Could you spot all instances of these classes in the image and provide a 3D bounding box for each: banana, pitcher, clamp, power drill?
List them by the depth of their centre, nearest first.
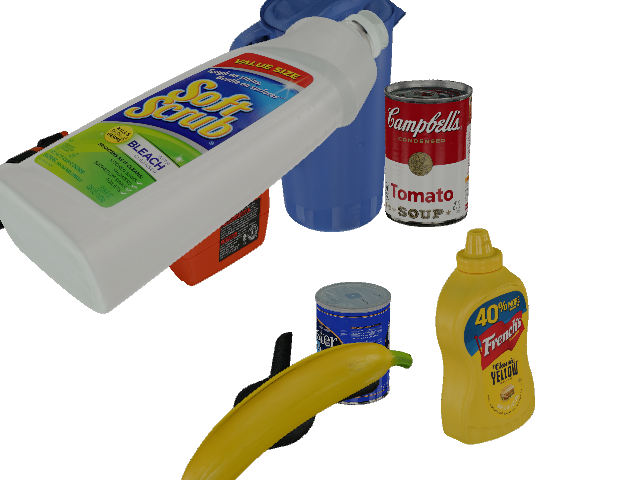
[{"bbox_3d":[-0.025,0.123,0.739,0.198,0.069,0.037,-32,41,-2],"label":"banana"},{"bbox_3d":[-0.147,-0.030,0.790,0.188,0.057,0.184,22,34,26],"label":"power drill"},{"bbox_3d":[-0.037,0.149,1.054,0.120,0.039,0.171,22,34,37],"label":"clamp"},{"bbox_3d":[0.001,-0.131,1.103,0.149,0.243,0.144,10,37,17],"label":"pitcher"}]

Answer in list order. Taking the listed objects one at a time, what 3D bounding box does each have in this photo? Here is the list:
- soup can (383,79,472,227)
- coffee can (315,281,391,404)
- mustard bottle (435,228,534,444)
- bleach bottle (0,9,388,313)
[{"bbox_3d":[0.083,-0.069,0.835,0.068,0.102,0.068,-1,21,0],"label":"soup can"},{"bbox_3d":[0.045,0.139,1.460,0.103,0.140,0.103,-1,18,0],"label":"coffee can"},{"bbox_3d":[0.149,0.082,0.970,0.096,0.191,0.058,-17,20,-31],"label":"mustard bottle"},{"bbox_3d":[-0.061,-0.066,0.624,0.103,0.068,0.250,33,59,32],"label":"bleach bottle"}]
